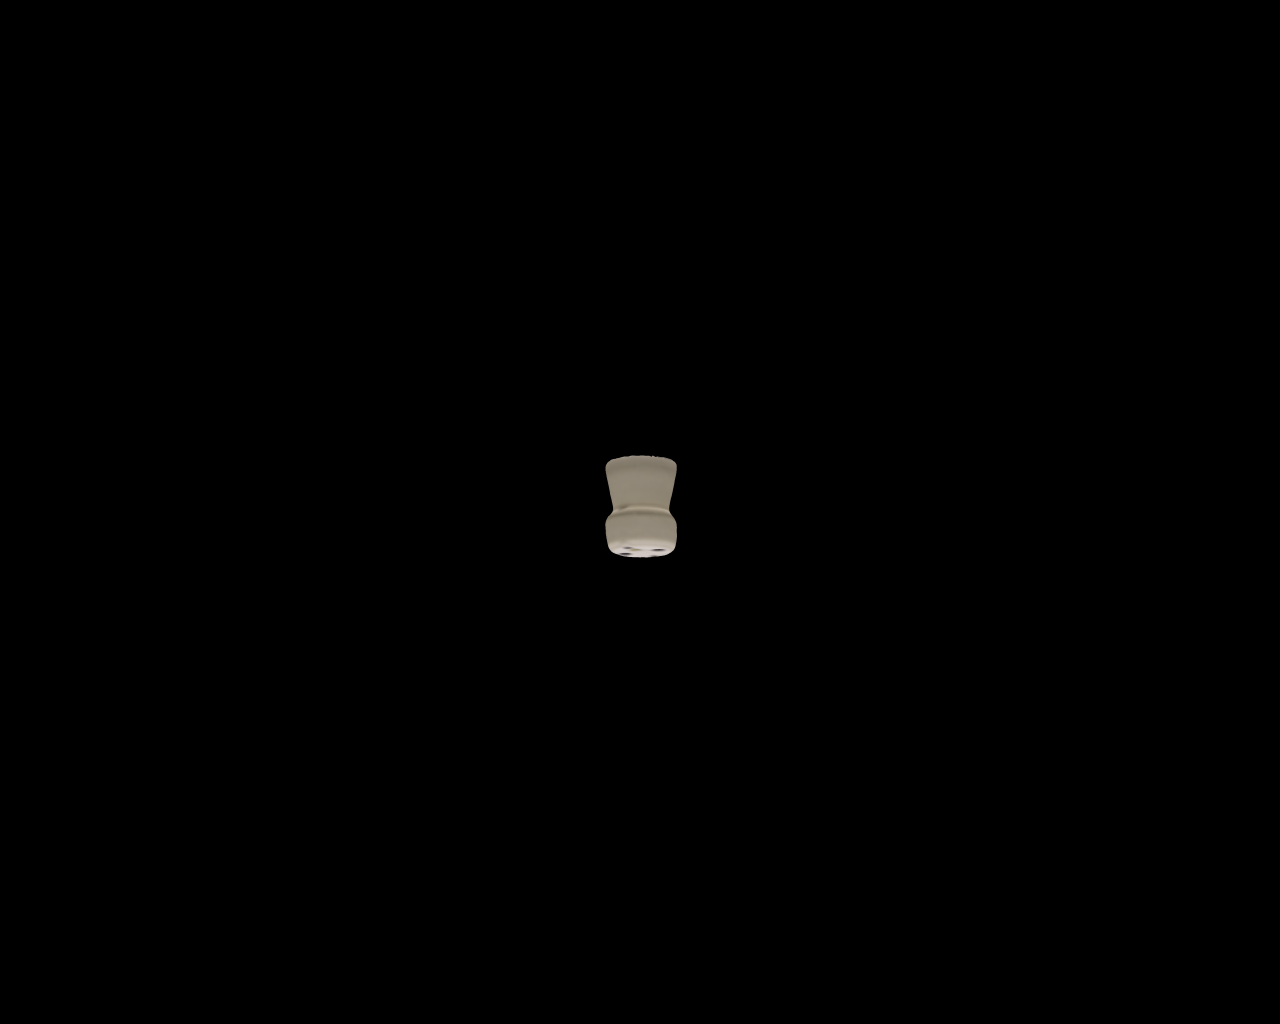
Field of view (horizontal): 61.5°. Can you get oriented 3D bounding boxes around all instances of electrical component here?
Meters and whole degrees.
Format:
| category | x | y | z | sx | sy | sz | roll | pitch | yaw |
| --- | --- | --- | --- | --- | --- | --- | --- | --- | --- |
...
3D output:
| category | x | y | z | sx | sy | sz | roll | pitch | yaw |
| --- | --- | --- | --- | --- | --- | --- | --- | --- | --- |
| electrical component | 0.001 | -0.003 | 0.650 | 0.045 | 0.055 | 0.045 | 0 | -12 | 0 |
